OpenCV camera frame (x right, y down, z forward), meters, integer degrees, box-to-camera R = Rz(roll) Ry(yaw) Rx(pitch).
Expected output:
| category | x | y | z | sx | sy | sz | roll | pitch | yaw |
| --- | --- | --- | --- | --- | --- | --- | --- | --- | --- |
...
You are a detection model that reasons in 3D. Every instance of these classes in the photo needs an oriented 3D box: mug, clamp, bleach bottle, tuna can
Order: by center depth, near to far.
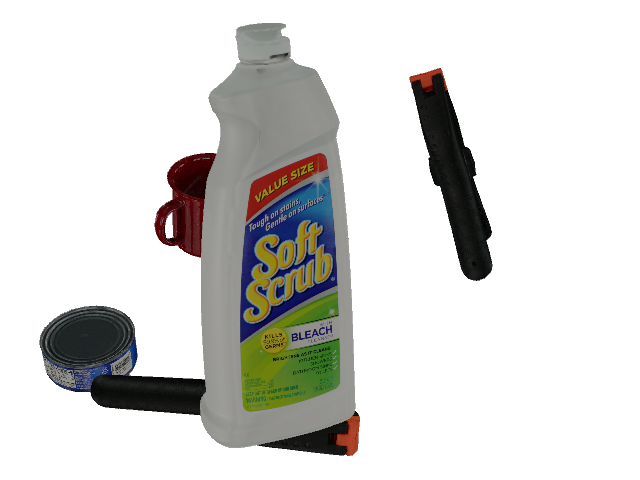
| category | x | y | z | sx | sy | sz | roll | pitch | yaw |
| --- | --- | --- | --- | --- | --- | --- | --- | --- | --- |
| bleach bottle | -0.034 | -0.004 | 0.653 | 0.102 | 0.251 | 0.068 | -10 | 20 | -18 |
| clamp | -0.052 | 0.119 | 0.846 | 0.210 | 0.036 | 0.164 | 12 | 20 | 29 |
| clamp | 0.110 | -0.052 | 0.874 | 0.039 | 0.171 | 0.120 | -20 | 21 | 8 |
| tuna can | -0.211 | 0.099 | 0.977 | 0.086 | 0.034 | 0.086 | 0 | 35 | 0 |
| mug | -0.125 | -0.030 | 1.129 | 0.093 | 0.081 | 0.117 | 33 | 45 | 32 |
